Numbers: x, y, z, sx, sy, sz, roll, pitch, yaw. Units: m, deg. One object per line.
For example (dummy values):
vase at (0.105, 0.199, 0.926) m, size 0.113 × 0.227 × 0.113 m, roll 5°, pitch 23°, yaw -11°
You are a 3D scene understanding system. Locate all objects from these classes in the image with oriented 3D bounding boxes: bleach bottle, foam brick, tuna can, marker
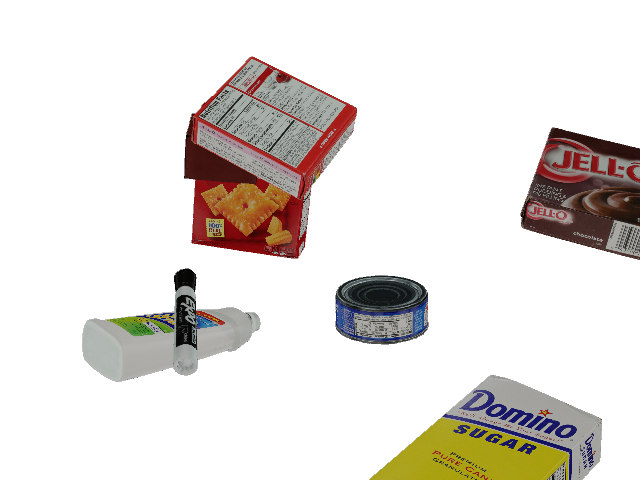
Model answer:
bleach bottle at (-0.193, 0.130, 1.469) m, size 0.250 × 0.068 × 0.103 m, roll -9°, pitch 24°, yaw -42°
foam brick at (-0.099, -0.095, 1.105) m, size 0.078 × 0.051 × 0.053 m, roll 5°, pitch 32°, yaw -2°
tuna can at (0.056, 0.062, 0.972) m, size 0.086 × 0.034 × 0.086 m, roll -1°, pitch 19°, yaw 0°
marker at (-0.108, 0.061, 0.850) m, size 0.020 × 0.020 × 0.121 m, roll 0°, pitch 34°, yaw -7°

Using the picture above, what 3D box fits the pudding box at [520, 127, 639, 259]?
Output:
pudding box at (0.217, -0.035, 0.809) m, size 0.113 × 0.039 × 0.090 m, roll 17°, pitch 47°, yaw 12°

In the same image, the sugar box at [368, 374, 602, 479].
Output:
sugar box at (0.102, 0.160, 0.707) m, size 0.093 × 0.048 × 0.175 m, roll 20°, pitch 41°, yaw 38°

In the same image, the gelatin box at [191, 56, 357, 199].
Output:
gelatin box at (-0.031, -0.077, 0.721) m, size 0.089 × 0.073 × 0.030 m, roll 28°, pitch -35°, yaw 12°

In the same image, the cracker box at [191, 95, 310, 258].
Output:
cracker box at (-0.097, -0.090, 1.554) m, size 0.164 × 0.214 × 0.072 m, roll 9°, pitch 22°, yaw 7°
